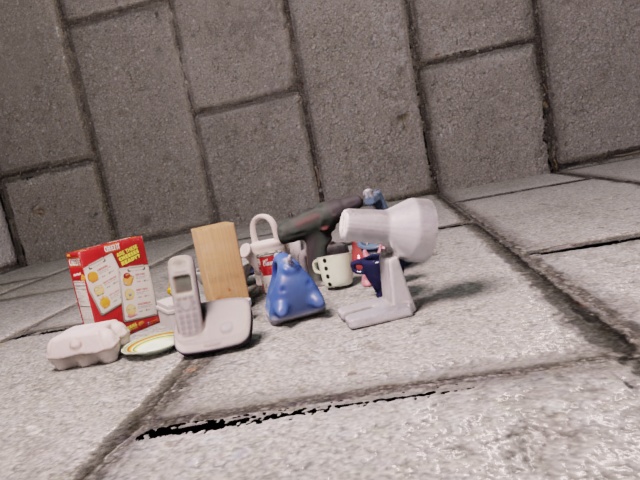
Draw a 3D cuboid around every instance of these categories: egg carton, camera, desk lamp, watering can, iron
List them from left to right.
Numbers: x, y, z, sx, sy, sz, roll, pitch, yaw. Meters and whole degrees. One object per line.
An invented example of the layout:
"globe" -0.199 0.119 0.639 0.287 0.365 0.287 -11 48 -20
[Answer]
"egg carton" -0.461 0.209 1.143 0.150 0.069 0.107 -10 8 5
"watering can" -0.148 0.025 1.584 0.100 0.194 0.173 -9 8 15
"iron" -0.074 0.088 1.226 0.119 0.141 0.258 -13 8 -14
"camera" 0.014 0.037 1.619 0.143 0.101 0.137 -10 8 6
"desk lamp" 0.124 0.035 1.068 0.203 0.213 0.117 -12 8 -12

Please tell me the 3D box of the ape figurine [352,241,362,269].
"ape figurine" 0.108 0.039 1.512 0.077 0.092 0.076 -6 9 28

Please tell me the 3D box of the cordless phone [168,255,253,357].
"cordless phone" -0.206 0.114 1.057 0.147 0.185 0.094 -11 8 1

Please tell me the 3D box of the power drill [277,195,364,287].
"power drill" 0.013 0.005 1.453 0.229 0.208 0.075 -11 8 -2

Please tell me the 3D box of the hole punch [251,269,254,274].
"hole punch" -0.230 0.061 1.818 0.109 0.091 0.100 -17 10 -36

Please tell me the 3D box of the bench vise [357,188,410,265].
"bench vise" 0.159 -0.030 1.467 0.121 0.220 0.208 -8 8 18

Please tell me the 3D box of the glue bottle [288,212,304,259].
"glue bottle" -0.074 0.001 1.735 0.037 0.173 0.078 -10 8 8

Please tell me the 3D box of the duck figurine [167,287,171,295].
"duck figurine" -0.361 0.136 1.476 0.077 0.086 0.105 -9 8 15

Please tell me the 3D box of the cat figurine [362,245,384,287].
"cat figurine" 0.147 0.046 1.313 0.067 0.118 0.127 -18 11 -41

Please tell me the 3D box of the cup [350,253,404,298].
"cup" 0.123 0.079 1.191 0.117 0.095 0.092 -7 9 23

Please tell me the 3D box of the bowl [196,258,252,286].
"bowl" -0.266 0.105 1.613 0.167 0.075 0.167 -10 8 2
